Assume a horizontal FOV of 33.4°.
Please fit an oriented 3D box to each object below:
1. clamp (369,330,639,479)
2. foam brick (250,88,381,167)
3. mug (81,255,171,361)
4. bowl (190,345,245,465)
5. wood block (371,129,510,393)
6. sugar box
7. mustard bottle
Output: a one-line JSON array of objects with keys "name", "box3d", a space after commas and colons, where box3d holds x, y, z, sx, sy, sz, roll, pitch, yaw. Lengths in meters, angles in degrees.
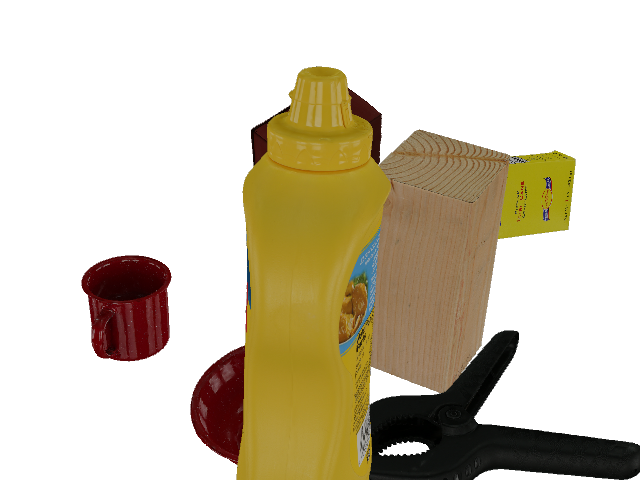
[{"name": "clamp", "box3d": [0.091, 0.127, 0.737, 0.209, 0.036, 0.165, -10, 29, -13]}, {"name": "foam brick", "box3d": [-0.002, -0.063, 0.731, 0.078, 0.053, 0.051, -37, 58, -26]}, {"name": "mug", "box3d": [-0.206, 0.080, 1.123, 0.093, 0.081, 0.117, 9, 32, 14]}, {"name": "bowl", "box3d": [-0.039, 0.166, 1.010, 0.162, 0.055, 0.162, -5, 38, 4]}, {"name": "wood block", "box3d": [0.098, 0.021, 0.940, 0.091, 0.206, 0.090, 19, 38, 23]}, {"name": "sugar box", "box3d": [0.215, -0.050, 1.258, 0.176, 0.093, 0.048, -9, 21, -26]}, {"name": "mustard bottle", "box3d": [-0.003, 0.024, 0.441, 0.058, 0.192, 0.096, 8, 25, 10]}]
